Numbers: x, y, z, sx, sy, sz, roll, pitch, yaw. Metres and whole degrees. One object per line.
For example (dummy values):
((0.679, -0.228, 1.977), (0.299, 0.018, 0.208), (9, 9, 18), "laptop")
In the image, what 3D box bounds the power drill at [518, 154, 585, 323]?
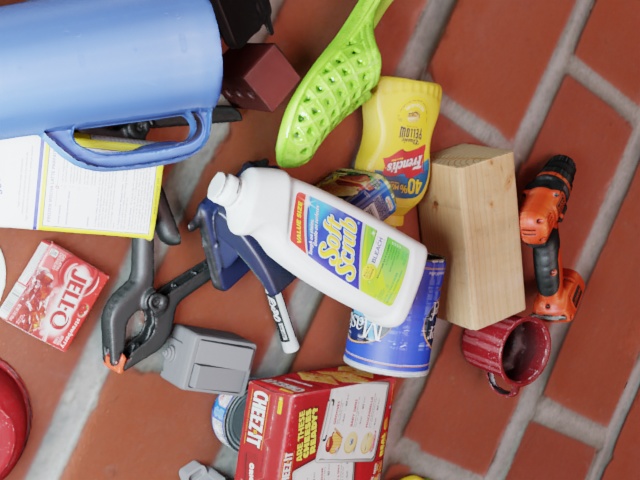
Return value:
((0.307, 0.000, 1.407), (0.184, 0.057, 0.187), (-50, 132, -47), "power drill")

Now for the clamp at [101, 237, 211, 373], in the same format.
((-0.182, 0.052, 1.108), (0.120, 0.039, 0.171), (43, 69, -26), "clamp")

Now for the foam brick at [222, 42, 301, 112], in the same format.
((-0.069, -0.170, 1.113), (0.051, 0.078, 0.053), (-52, 124, -17), "foam brick")

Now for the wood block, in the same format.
((0.185, -0.005, 1.319), (0.090, 0.091, 0.206), (-19, 110, -31), "wood block")

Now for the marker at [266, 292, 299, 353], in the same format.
((-0.048, 0.073, 1.216), (0.020, 0.020, 0.121), (-28, 115, -28), "marker")

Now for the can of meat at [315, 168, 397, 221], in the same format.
((0.025, -0.035, 1.194), (0.083, 0.102, 0.057), (-37, 119, -26), "can of meat")

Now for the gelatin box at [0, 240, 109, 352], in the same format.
((-0.262, 0.055, 1.055), (0.073, 0.030, 0.089), (36, 79, -35), "gelatin box")

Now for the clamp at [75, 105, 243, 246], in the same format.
((-0.186, -0.100, 1.063), (0.209, 0.036, 0.164), (28, 73, -32), "clamp")

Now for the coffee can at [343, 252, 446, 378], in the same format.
((0.088, 0.082, 1.262), (0.102, 0.103, 0.140), (4, 97, -36), "coffee can")

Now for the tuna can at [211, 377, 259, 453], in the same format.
((-0.080, 0.199, 1.212), (0.085, 0.034, 0.086), (-8, 104, -34), "tuna can")

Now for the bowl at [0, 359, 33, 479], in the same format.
((-0.343, 0.187, 1.012), (0.161, 0.055, 0.162), (-8, 105, -33), "bowl")

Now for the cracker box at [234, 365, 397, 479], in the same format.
((-0.005, 0.234, 1.214), (0.213, 0.072, 0.164), (1, 99, -54), "cracker box")

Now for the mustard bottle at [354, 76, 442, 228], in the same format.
((0.087, -0.093, 1.251), (0.096, 0.058, 0.192), (2, 99, -35), "mustard bottle")

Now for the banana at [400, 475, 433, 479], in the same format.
((0.078, 0.369, 1.357), (0.197, 0.037, 0.069), (-48, 120, -17), "banana")

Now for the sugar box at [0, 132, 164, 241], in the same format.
((-0.239, -0.055, 1.005), (0.176, 0.048, 0.093), (6, 102, -14), "sugar box")

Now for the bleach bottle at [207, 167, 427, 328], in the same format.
((-0.007, 0.001, 1.077), (0.250, 0.068, 0.102), (25, 81, -33), "bleach bottle")

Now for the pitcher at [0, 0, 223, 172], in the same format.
((-0.214, -0.147, 0.947), (0.242, 0.149, 0.145), (-15, 136, -25), "pitcher")

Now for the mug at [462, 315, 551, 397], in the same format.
((0.240, 0.148, 1.396), (0.093, 0.082, 0.117), (-12, 106, -33), "mug")
